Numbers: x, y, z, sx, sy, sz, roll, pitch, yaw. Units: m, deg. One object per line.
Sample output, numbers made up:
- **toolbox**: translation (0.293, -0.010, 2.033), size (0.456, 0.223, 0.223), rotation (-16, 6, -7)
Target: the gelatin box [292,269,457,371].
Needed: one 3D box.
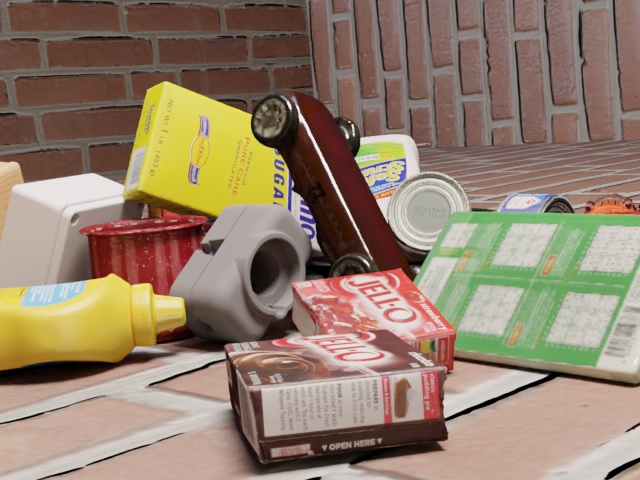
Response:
- **gelatin box**: translation (0.029, 0.049, 0.627), size (0.073, 0.030, 0.089), rotation (-7, 25, -15)

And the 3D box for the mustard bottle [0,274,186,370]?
- **mustard bottle**: translation (-0.184, 0.055, 0.694), size (0.191, 0.058, 0.096), rotation (-6, 4, -5)

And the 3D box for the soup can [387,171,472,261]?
- **soup can**: translation (0.094, -0.012, 0.884), size (0.068, 0.068, 0.102), rotation (-3, -13, 10)

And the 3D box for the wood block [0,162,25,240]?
- **wood block**: translation (-0.311, 0.016, 0.788), size (0.090, 0.091, 0.205), rotation (0, 21, 27)

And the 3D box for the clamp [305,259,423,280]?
- **clamp**: translation (-0.010, 0.031, 0.860), size (0.164, 0.036, 0.210), rotation (-2, 3, -42)

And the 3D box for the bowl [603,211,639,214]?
- **bowl**: translation (0.233, 0.011, 0.794), size (0.162, 0.055, 0.162), rotation (-5, 8, 0)

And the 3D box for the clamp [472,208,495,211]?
- **clamp**: translation (0.129, -0.023, 1.193), size (0.120, 0.039, 0.172), rotation (-13, 11, -38)

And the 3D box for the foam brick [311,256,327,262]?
- **foam brick**: translation (-0.006, 0.001, 0.945), size (0.078, 0.051, 0.053), rotation (4, -18, 12)

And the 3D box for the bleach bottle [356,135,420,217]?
- **bleach bottle**: translation (0.070, -0.040, 1.116), size (0.102, 0.068, 0.251), rotation (-6, 24, -2)

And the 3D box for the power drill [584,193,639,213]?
- **power drill**: translation (0.329, -0.017, 0.953), size (0.188, 0.057, 0.184), rotation (-5, 10, 18)

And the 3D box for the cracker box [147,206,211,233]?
- **cracker box**: translation (-0.095, -0.035, 1.133), size (0.164, 0.072, 0.214), rotation (-6, -6, -13)

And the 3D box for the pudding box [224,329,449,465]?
- **pudding box**: translation (0.004, 0.072, 0.518), size (0.090, 0.039, 0.113), rotation (-6, 7, -10)

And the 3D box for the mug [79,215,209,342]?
- **mug**: translation (-0.112, 0.027, 0.778), size (0.117, 0.081, 0.093), rotation (-5, 7, -6)

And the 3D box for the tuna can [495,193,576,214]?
- **tuna can**: translation (0.147, 0.011, 0.725), size (0.034, 0.086, 0.085), rotation (2, 9, 36)

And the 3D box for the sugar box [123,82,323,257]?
- **sugar box**: translation (-0.064, -0.053, 0.862), size (0.176, 0.093, 0.048), rotation (17, -12, -27)
